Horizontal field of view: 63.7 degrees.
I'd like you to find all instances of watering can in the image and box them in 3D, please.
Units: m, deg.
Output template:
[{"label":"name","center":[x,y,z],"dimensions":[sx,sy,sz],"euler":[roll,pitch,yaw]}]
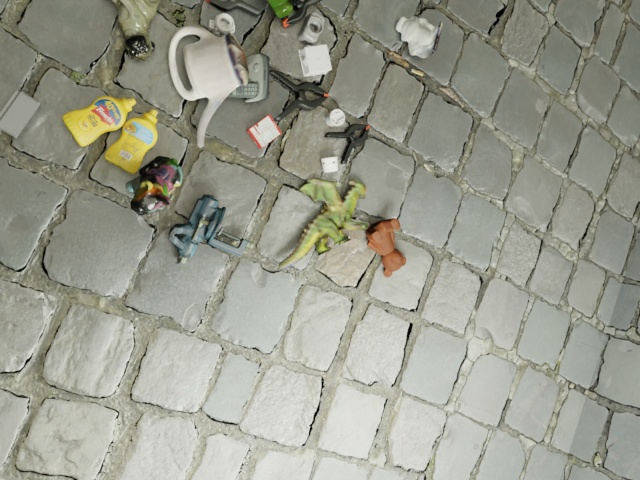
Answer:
[{"label":"watering can","center":[-0.314,-0.462,1.507],"dimensions":[0.224,0.104,0.346],"euler":[-15,95,3]}]

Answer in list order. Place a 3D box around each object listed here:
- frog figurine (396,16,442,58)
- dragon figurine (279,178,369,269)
[{"label":"frog figurine","center":[0.346,-0.727,1.842],"dimensions":[0.160,0.123,0.137],"euler":[16,96,11]},{"label":"dragon figurine","center":[0.005,-0.086,1.709],"dimensions":[0.414,0.121,0.244],"euler":[-23,84,-24]}]
